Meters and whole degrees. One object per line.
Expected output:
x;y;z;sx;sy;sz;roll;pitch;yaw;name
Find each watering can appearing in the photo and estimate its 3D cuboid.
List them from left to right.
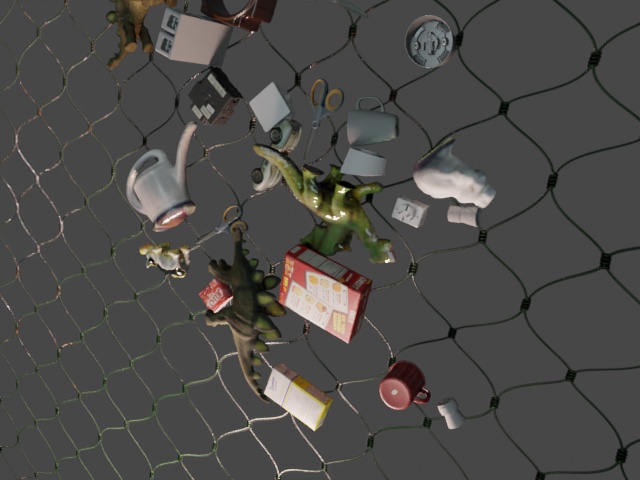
-0.421;-0.162;1.442;0.343;0.105;0.225;-31;85;31;watering can

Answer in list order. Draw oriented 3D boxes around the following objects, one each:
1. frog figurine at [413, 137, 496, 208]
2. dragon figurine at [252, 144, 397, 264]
0.272;-0.119;1.058;0.159;0.124;0.135;54;153;0;frog figurine
0.004;-0.061;1.219;0.412;0.124;0.238;24;120;18;dragon figurine
